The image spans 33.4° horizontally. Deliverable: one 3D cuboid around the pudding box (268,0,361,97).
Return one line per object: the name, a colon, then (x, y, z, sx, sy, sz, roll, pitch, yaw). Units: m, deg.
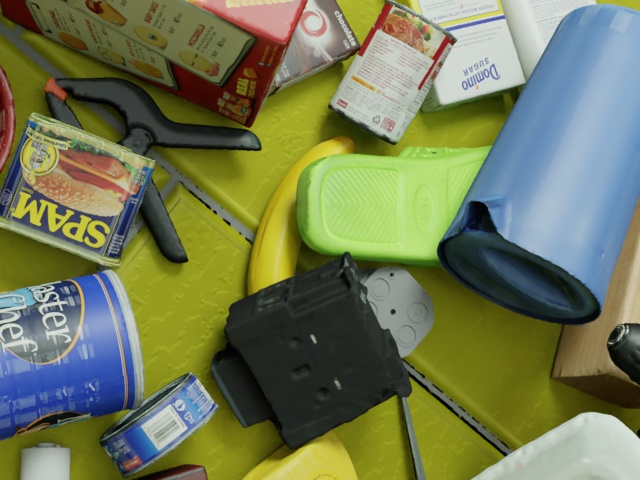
pudding box: (-0.032, -0.188, 0.891, 0.090, 0.039, 0.113, -29, 93, -23)

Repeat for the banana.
banana: (-0.021, -0.001, 0.869, 0.069, 0.037, 0.198, 21, 75, -36)

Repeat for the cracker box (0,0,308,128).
cracker box: (-0.122, -0.177, 0.766, 0.213, 0.164, 0.072, 24, 73, -5)

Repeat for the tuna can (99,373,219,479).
tuna can: (-0.118, 0.134, 0.780, 0.086, 0.086, 0.034, -37, 94, -23)

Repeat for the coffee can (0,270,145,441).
coffee can: (-0.204, 0.084, 0.744, 0.140, 0.103, 0.103, -11, 86, -23)

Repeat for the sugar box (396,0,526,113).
sugar box: (0.111, -0.207, 0.948, 0.093, 0.048, 0.176, -16, 91, -22)

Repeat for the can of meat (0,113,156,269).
can of meat: (-0.179, -0.037, 0.781, 0.102, 0.057, 0.084, 21, 93, -9)

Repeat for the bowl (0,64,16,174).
bowl: (-0.302, -0.084, 0.759, 0.161, 0.055, 0.162, 4, 80, -21)

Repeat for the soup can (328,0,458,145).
soup can: (0.060, -0.138, 0.884, 0.068, 0.068, 0.102, 27, 100, -16)

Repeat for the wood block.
wood block: (0.289, 0.039, 0.952, 0.090, 0.091, 0.206, 23, 74, -17)

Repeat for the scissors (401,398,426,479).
scissors: (0.079, 0.219, 0.858, 0.096, 0.016, 0.202, -18, 89, -63)

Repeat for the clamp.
clamp: (-0.143, -0.062, 0.828, 0.171, 0.039, 0.120, 25, 78, -10)

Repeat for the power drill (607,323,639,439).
power drill: (0.260, 0.168, 0.875, 0.184, 0.188, 0.057, 36, 30, -12)

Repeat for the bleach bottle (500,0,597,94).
bleach bottle: (0.206, -0.226, 0.979, 0.102, 0.068, 0.251, -15, 85, -23)

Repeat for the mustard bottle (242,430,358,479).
mustard bottle: (0.017, 0.249, 0.828, 0.096, 0.058, 0.191, -34, 95, -37)

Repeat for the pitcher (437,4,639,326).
pitcher: (0.204, -0.058, 0.857, 0.145, 0.149, 0.242, 26, 72, 3)

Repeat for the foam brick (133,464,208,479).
foam brick: (-0.122, 0.201, 0.786, 0.078, 0.053, 0.051, -13, 86, -22)
